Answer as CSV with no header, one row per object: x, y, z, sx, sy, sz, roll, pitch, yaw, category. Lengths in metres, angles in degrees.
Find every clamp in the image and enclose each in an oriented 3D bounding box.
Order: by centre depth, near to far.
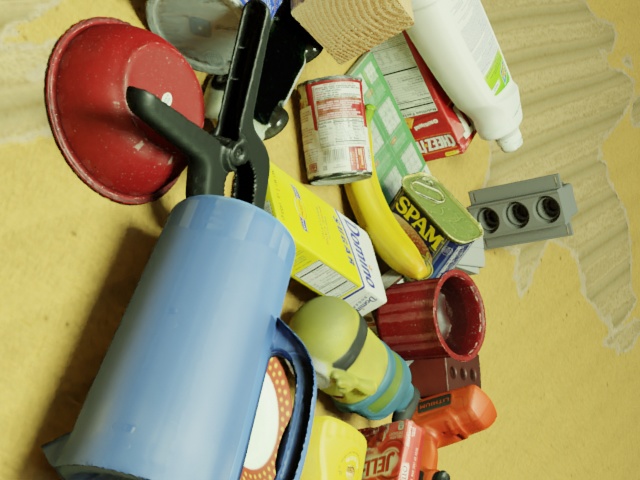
-0.076,-0.085,0.891,0.164,0.036,0.210,-49,143,-32,clamp

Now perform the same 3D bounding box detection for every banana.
0.059,-0.041,1.118,0.037,0.070,0.198,-10,72,-26,banana

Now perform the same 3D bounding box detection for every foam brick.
0.141,0.153,1.208,0.078,0.051,0.053,14,71,-51,foam brick

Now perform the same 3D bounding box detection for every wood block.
0.026,-0.291,1.080,0.090,0.091,0.206,40,34,-41,wood block

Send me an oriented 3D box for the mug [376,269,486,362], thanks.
0.119,0.079,1.102,0.117,0.082,0.093,-14,92,-50,mug

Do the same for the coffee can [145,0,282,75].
-0.082,-0.233,0.959,0.102,0.103,0.140,52,45,-33,coffee can

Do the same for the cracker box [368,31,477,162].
0.133,-0.227,1.273,0.213,0.072,0.164,61,41,-25,cracker box

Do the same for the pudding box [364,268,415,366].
0.087,0.083,1.166,0.113,0.039,0.090,-36,110,-53,pudding box

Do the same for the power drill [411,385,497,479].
0.125,0.230,1.073,0.057,0.185,0.187,55,34,-19,power drill

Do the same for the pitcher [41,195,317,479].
-0.089,0.093,0.813,0.149,0.145,0.242,34,58,-29,pitcher

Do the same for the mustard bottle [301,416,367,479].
-0.003,0.265,0.981,0.096,0.058,0.191,49,46,-52,mustard bottle

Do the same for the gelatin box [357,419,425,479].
0.060,0.220,1.049,0.030,0.089,0.073,32,56,-29,gelatin box

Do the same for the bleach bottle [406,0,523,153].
0.166,-0.196,1.201,0.250,0.068,0.102,57,49,-32,bleach bottle

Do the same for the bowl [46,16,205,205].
-0.146,-0.113,0.885,0.161,0.055,0.162,16,70,-51,bowl

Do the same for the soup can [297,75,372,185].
0.016,-0.111,1.091,0.068,0.069,0.102,-1,83,-53,soup can

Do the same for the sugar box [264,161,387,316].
-0.007,0.001,1.031,0.176,0.048,0.093,31,35,-44,sugar box

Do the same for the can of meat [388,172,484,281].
0.112,-0.008,1.147,0.057,0.084,0.102,-17,58,-45,can of meat
